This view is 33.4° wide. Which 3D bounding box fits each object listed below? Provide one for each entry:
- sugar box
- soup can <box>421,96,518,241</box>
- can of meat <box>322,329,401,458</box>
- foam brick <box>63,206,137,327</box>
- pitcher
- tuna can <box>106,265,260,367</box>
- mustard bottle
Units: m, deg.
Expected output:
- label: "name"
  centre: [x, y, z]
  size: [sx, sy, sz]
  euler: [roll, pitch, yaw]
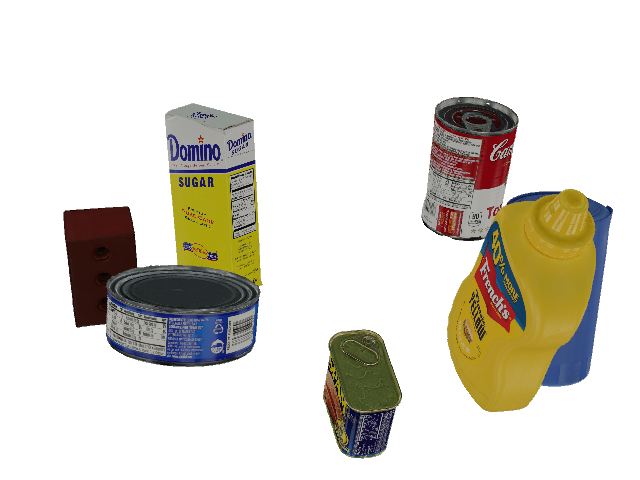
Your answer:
- label: "sugar box"
  centre: [-0.106, -0.040, 1.055]
  size: [0.093, 0.176, 0.048]
  euler: [19, 33, 41]
- label: "soup can"
  centre: [0.122, -0.059, 0.888]
  size: [0.068, 0.102, 0.068]
  euler: [4, 31, -2]
- label: "can of meat"
  centre: [0.039, 0.155, 1.072]
  size: [0.057, 0.084, 0.102]
  euler: [-5, 45, -13]
- label: "foam brick"
  centre: [-0.171, 0.019, 0.836]
  size: [0.053, 0.078, 0.051]
  euler: [-6, 28, -11]
- label: "pitcher"
  centre: [0.297, 0.066, 1.398]
  size: [0.149, 0.243, 0.144]
  euler: [5, 21, 15]
- label: "tuna can"
  centre: [-0.078, 0.041, 0.601]
  size: [0.086, 0.034, 0.086]
  euler: [5, 14, -1]
- label: "mustard bottle"
  centre: [0.135, 0.031, 0.699]
  size: [0.058, 0.096, 0.192]
  euler: [-2, -34, -12]
